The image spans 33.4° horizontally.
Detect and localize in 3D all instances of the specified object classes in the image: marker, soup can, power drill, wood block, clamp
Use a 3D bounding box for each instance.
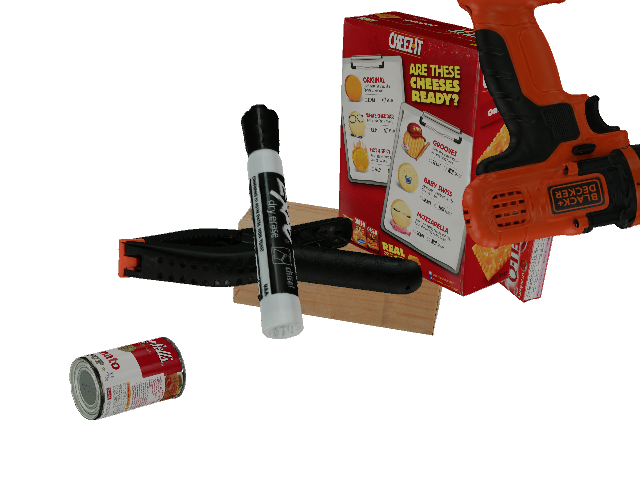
[{"bbox_3d":[-0.024,-0.012,0.508,0.020,0.121,0.020,-6,-26,-3],"label":"marker"},{"bbox_3d":[-0.202,0.144,1.117,0.102,0.068,0.069,-11,7,-40],"label":"soup can"},{"bbox_3d":[0.169,-0.098,0.681,0.184,0.187,0.057,-11,-1,-3],"label":"power drill"},{"bbox_3d":[0.023,0.025,1.093,0.206,0.091,0.090,9,22,8],"label":"wood block"},{"bbox_3d":[-0.039,0.013,0.779,0.209,0.036,0.165,-3,13,-24],"label":"clamp"}]

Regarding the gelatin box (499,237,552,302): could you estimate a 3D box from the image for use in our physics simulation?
[{"bbox_3d":[0.224,0.014,1.210,0.030,0.089,0.073,-11,32,-25],"label":"gelatin box"}]

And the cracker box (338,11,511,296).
[{"bbox_3d":[0.095,-0.081,0.937,0.071,0.214,0.164,-17,29,-37],"label":"cracker box"}]
